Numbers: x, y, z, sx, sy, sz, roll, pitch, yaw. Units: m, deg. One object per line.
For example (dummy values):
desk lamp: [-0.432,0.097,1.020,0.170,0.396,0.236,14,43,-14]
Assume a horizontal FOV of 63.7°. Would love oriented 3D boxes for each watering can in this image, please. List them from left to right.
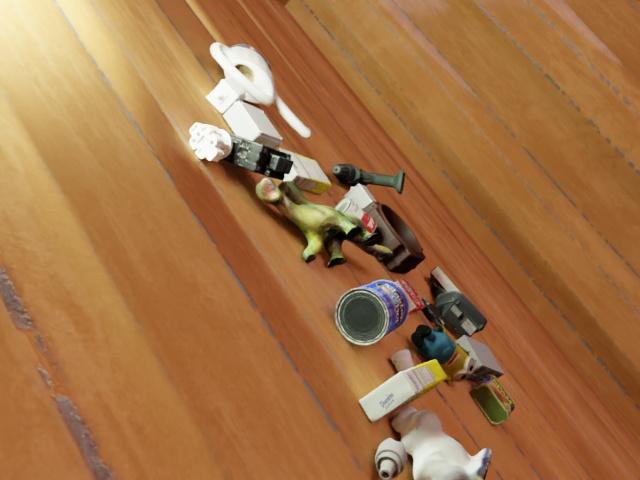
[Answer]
watering can: [-0.163,-0.424,1.428,0.343,0.103,0.229,38,22,-28]

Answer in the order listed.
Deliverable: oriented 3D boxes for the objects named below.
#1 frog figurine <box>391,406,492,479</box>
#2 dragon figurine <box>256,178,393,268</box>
frog figurine: [0.178,0.340,0.807,0.160,0.121,0.138,18,16,25]
dragon figurine: [0.003,-0.057,1.132,0.246,0.121,0.408,50,17,27]
